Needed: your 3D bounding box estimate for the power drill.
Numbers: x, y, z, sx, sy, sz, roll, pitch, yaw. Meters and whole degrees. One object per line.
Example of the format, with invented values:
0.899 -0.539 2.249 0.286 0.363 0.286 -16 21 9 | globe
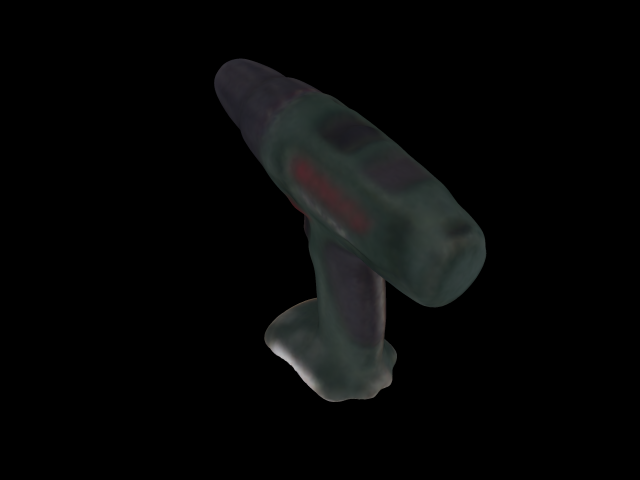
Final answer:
0.004 0.001 0.400 0.076 0.208 0.228 -27 44 -32 | power drill
